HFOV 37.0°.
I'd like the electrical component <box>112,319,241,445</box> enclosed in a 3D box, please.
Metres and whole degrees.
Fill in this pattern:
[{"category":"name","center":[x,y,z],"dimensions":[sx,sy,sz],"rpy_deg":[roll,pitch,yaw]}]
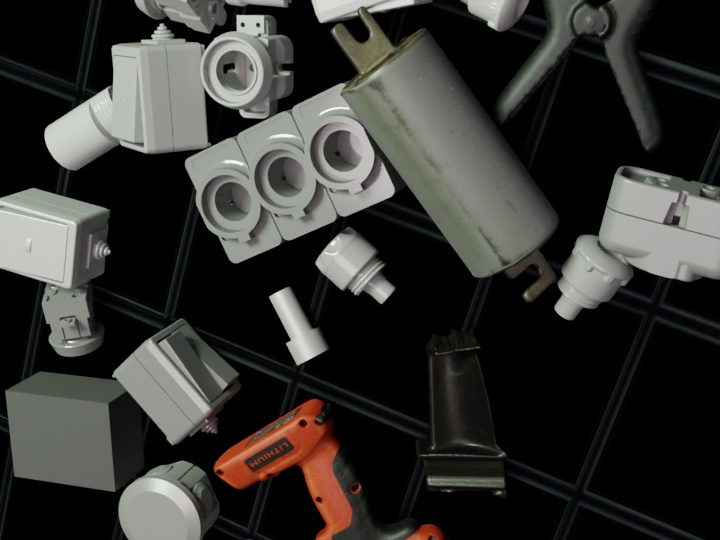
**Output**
[{"category":"electrical component","center":[-0.147,0.096,0.909],"dimensions":[0.061,0.062,0.096],"rpy_deg":[-42,89,24]}]

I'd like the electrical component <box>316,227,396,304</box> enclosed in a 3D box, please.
[{"category":"electrical component","center":[0.000,0.000,0.842],"dimensions":[0.062,0.043,0.043],"rpy_deg":[42,114,3]}]

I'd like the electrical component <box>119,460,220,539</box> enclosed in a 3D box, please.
[{"category":"electrical component","center":[-0.169,0.213,0.956],"dimensions":[0.080,0.051,0.080],"rpy_deg":[5,106,18]}]

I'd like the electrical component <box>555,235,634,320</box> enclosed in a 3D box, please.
[{"category":"electrical component","center":[0.166,0.009,0.786],"dimensions":[0.048,0.048,0.062],"rpy_deg":[35,119,7]}]

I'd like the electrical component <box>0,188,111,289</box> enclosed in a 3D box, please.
[{"category":"electrical component","center":[-0.259,-0.025,0.915],"dimensions":[0.096,0.061,0.061],"rpy_deg":[15,109,15]}]

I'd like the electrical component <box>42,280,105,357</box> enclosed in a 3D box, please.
[{"category":"electrical component","center":[-0.249,0.041,0.934],"dimensions":[0.048,0.066,0.055],"rpy_deg":[-9,116,-6]}]

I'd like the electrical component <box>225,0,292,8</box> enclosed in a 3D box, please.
[{"category":"electrical component","center":[-0.075,-0.217,0.809],"dimensions":[0.046,0.040,0.040],"rpy_deg":[10,108,10]}]

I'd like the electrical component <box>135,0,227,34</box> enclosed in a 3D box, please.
[{"category":"electrical component","center":[-0.139,-0.213,0.825],"dimensions":[0.055,0.066,0.048],"rpy_deg":[17,75,22]}]

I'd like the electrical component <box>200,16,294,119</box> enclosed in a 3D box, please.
[{"category":"electrical component","center":[-0.086,-0.154,0.821],"dimensions":[0.058,0.057,0.078],"rpy_deg":[5,107,18]}]

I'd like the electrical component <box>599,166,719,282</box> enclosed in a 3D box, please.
[{"category":"electrical component","center":[0.219,-0.030,0.751],"dimensions":[0.095,0.054,0.059],"rpy_deg":[16,110,14]}]

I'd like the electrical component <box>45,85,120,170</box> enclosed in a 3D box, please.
[{"category":"electrical component","center":[-0.214,-0.119,0.883],"dimensions":[0.081,0.043,0.043],"rpy_deg":[-26,95,23]}]

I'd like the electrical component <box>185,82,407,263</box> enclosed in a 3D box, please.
[{"category":"electrical component","center":[-0.048,-0.075,0.827],"dimensions":[0.150,0.062,0.089],"rpy_deg":[-22,97,23]}]

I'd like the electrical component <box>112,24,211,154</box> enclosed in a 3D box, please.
[{"category":"electrical component","center":[-0.159,-0.141,0.834],"dimensions":[0.062,0.061,0.096],"rpy_deg":[21,117,56]}]

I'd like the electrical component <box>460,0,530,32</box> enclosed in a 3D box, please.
[{"category":"electrical component","center":[0.088,-0.200,0.755],"dimensions":[0.062,0.048,0.048],"rpy_deg":[31,113,16]}]

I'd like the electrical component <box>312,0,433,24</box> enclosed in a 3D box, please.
[{"category":"electrical component","center":[0.003,-0.210,0.771],"dimensions":[0.096,0.062,0.061],"rpy_deg":[-14,100,22]}]
